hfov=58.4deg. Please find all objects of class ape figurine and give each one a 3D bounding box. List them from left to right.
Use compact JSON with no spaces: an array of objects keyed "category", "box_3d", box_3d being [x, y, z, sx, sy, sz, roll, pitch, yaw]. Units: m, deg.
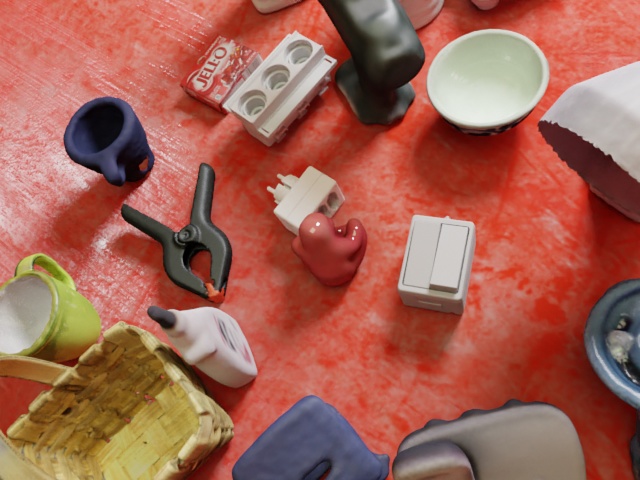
[{"category":"ape figurine","box_3d":[0.005,0.002,0.582,0.077,0.092,0.076,1,69,16]}]

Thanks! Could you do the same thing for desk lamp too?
[{"category":"desk lamp","box_3d":[0.284,-0.096,0.478,0.203,0.214,0.117,-42,64,-4]}]

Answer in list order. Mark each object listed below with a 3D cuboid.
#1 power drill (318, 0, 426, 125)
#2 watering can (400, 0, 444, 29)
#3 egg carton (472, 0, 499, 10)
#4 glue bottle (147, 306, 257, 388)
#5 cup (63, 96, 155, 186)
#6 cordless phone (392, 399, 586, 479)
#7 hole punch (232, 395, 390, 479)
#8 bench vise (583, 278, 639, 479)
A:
[{"category":"power drill","box_3d":[0.038,-0.225,0.600,0.075,0.209,0.229,-29,64,3]},{"category":"watering can","box_3d":[0.083,-0.343,0.643,0.100,0.194,0.173,-9,67,12]},{"category":"egg carton","box_3d":[0.229,-0.340,0.671,0.150,0.069,0.107,-27,64,4]},{"category":"glue bottle","box_3d":[-0.112,0.090,0.534,0.037,0.173,0.078,-33,64,1]},{"category":"cup","box_3d":[-0.239,-0.101,0.689,0.091,0.095,0.117,-26,64,4]},{"category":"cordless phone","box_3d":[0.126,0.170,0.430,0.147,0.185,0.094,-21,65,7]},{"category":"hole punch","box_3d":[-0.005,0.203,0.505,0.109,0.091,0.101,-43,64,-4]},{"category":"bench vise","box_3d":[0.273,0.103,0.397,0.121,0.220,0.207,-25,64,5]}]
